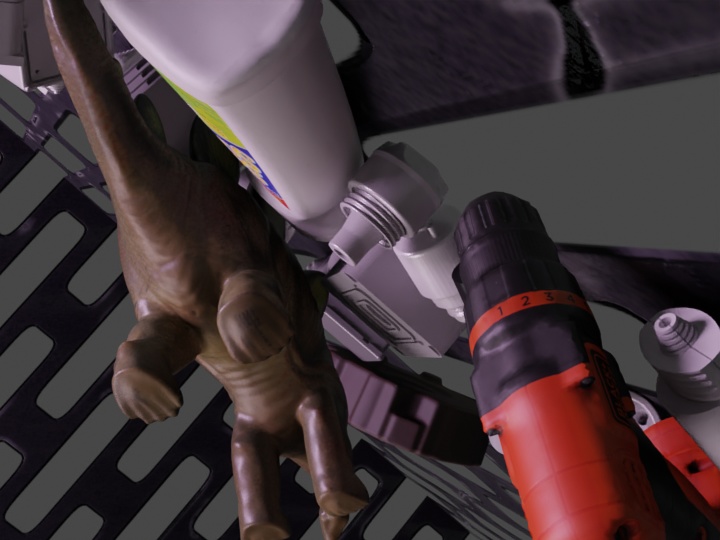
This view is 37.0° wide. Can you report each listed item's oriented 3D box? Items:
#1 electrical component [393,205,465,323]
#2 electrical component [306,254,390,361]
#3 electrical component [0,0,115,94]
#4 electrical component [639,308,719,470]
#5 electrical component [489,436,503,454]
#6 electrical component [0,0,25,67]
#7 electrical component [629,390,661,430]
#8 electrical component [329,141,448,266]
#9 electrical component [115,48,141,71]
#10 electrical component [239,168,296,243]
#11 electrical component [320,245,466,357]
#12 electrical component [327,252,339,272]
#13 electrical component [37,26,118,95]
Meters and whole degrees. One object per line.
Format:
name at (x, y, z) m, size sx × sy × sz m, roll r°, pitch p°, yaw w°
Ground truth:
electrical component at (0.049, 0.001, 0.572) m, size 0.040 × 0.040 × 0.078 m, roll 26°, pitch 153°, yaw 56°
electrical component at (-0.007, 0.031, 0.912) m, size 0.100 × 0.048 × 0.100 m, roll 41°, pitch 170°, yaw -4°
electrical component at (-0.187, -0.151, 0.630) m, size 0.061 × 0.062 × 0.096 m, roll 33°, pitch 133°, yaw 36°
electrical component at (0.144, 0.046, 0.433) m, size 0.081 × 0.043 × 0.043 m, roll 45°, pitch 169°, yaw -25°
electrical component at (0.116, 0.112, 0.839) m, size 0.044 × 0.044 × 0.065 m, roll 33°, pitch 163°, yaw 36°
electrical component at (-0.212, -0.164, 0.489) m, size 0.105 × 0.060 × 0.186 m, roll 1°, pitch -146°, yaw -22°
electrical component at (0.151, 0.102, 0.625) m, size 0.055 × 0.055 × 0.047 m, roll 34°, pitch 172°, yaw 33°
electrical component at (0.011, -0.030, 0.536) m, size 0.043 × 0.062 × 0.043 m, roll 39°, pitch 170°, yaw 8°
electrical component at (-0.152, -0.118, 0.798) m, size 0.100 × 0.048 × 0.100 m, roll 44°, pitch 169°, yaw -20°
electrical component at (-0.091, -0.053, 0.841) m, size 0.074 × 0.052 × 0.138 m, roll 40°, pitch 170°, yaw 5°
electrical component at (0.028, 0.007, 0.650) m, size 0.078 × 0.057 × 0.113 m, roll 41°, pitch 170°, yaw -5°
electrical component at (0.000, 0.000, 0.765) m, size 0.043 × 0.043 × 0.081 m, roll 42°, pitch 170°, yaw -12°
electrical component at (-0.225, -0.186, 0.705) m, size 0.121 × 0.078 × 0.063 m, roll 42°, pitch 141°, yaw -10°
